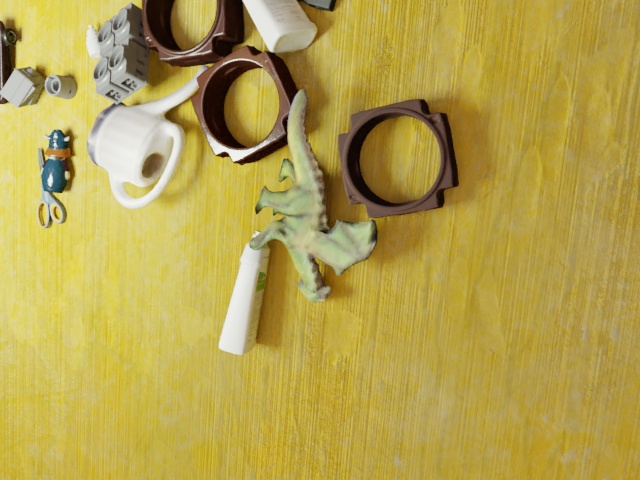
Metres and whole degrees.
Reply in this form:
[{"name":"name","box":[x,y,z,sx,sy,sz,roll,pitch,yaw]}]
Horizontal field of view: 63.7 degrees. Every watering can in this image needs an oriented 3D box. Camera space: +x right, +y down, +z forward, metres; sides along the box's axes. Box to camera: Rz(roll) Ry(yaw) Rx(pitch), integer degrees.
[{"name":"watering can","box":[-0.378,-0.243,1.127,0.225,0.348,0.103,24,0,20]}]

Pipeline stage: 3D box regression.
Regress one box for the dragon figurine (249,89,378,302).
[{"name":"dragon figurine","box":[0.003,-0.049,0.967,0.244,0.402,0.124,27,32,17]}]
